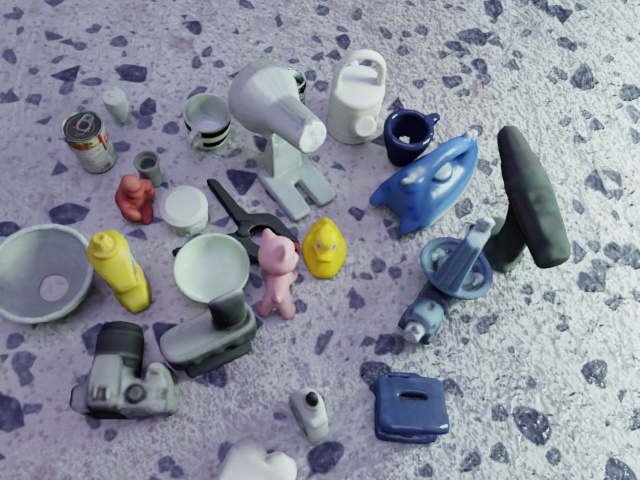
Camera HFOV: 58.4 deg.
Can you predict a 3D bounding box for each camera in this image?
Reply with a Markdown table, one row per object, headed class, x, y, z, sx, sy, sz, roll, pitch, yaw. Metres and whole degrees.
| class | x | y | z | sx | sy | sz | roll | pitch | yaw |
| --- | --- | --- | --- | --- | --- | --- | --- | --- | --- |
| camera | -0.285 | 0.190 | 0.846 | 0.143 | 0.101 | 0.137 | 0 | 64 | -4 |

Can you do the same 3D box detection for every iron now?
| class | x | y | z | sx | sy | sz | roll | pitch | yaw |
| --- | --- | --- | --- | --- | --- | --- | --- | --- | --- |
| iron | 0.213 | -0.130 | 1.017 | 0.259 | 0.141 | 0.118 | -39 | 73 | -20 |

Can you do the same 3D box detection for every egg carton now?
| class | x | y | z | sx | sy | sz | roll | pitch | yaw |
| --- | --- | --- | --- | --- | --- | --- | --- | --- | --- |
| egg carton | -0.104 | 0.359 | 0.795 | 0.107 | 0.069 | 0.150 | 23 | 65 | 7 |

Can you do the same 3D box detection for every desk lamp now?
| class | x | y | z | sx | sy | sz | roll | pitch | yaw |
| --- | --- | --- | --- | --- | --- | --- | --- | --- | --- |
| desk lamp | -0.057 | -0.173 | 0.978 | 0.118 | 0.213 | 0.203 | -33 | 71 | -18 |

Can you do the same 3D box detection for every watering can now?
| class | x | y | z | sx | sy | sz | roll | pitch | yaw |
| --- | --- | --- | --- | --- | --- | --- | --- | --- | --- |
| watering can | 0.071 | -0.264 | 1.042 | 0.101 | 0.194 | 0.172 | -24 | 68 | -15 |

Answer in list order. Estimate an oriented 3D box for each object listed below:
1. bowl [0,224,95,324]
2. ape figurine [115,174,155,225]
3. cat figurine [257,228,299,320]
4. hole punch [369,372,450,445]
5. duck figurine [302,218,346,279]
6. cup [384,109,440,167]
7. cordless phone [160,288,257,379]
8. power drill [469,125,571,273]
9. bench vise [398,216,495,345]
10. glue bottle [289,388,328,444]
| class | x | y | z | sx | sy | sz | roll | pitch | yaw |
| --- | --- | --- | --- | --- | --- | --- | --- | --- | --- |
| bowl | -0.435 | 0.062 | 0.911 | 0.167 | 0.075 | 0.167 | 2 | 64 | -3 |
| ape figurine | -0.318 | -0.078 | 0.979 | 0.076 | 0.092 | 0.078 | 34 | 66 | 12 |
| cat figurine | -0.068 | 0.051 | 0.921 | 0.067 | 0.118 | 0.128 | 2 | 64 | -3 |
| hole punch | 0.132 | 0.247 | 0.856 | 0.108 | 0.091 | 0.101 | 3 | 64 | -2 |
| duck figurine | 0.009 | 0.003 | 0.968 | 0.077 | 0.086 | 0.104 | 3 | 64 | -2 |
| cup | 0.168 | -0.188 | 1.068 | 0.118 | 0.095 | 0.091 | -30 | 70 | -17 |
| cordless phone | -0.168 | 0.123 | 0.840 | 0.148 | 0.185 | 0.094 | -28 | 69 | -16 |
| power drill | 0.321 | -0.044 | 0.946 | 0.076 | 0.208 | 0.229 | -15 | 66 | -11 |
| bench vise | 0.207 | 0.067 | 0.877 | 0.121 | 0.220 | 0.207 | 17 | 64 | 4 |
| glue bottle | -0.013 | 0.237 | 0.803 | 0.037 | 0.173 | 0.078 | -24 | 68 | -15 |
